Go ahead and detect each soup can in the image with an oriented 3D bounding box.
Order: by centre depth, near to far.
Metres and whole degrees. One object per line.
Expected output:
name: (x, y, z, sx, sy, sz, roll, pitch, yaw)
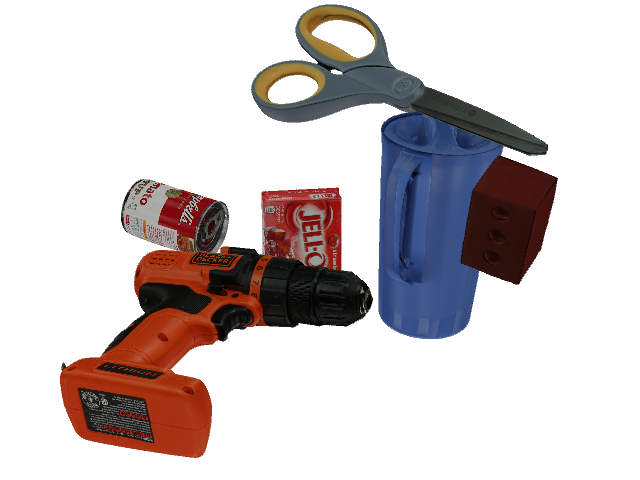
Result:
soup can: (-0.163, -0.025, 1.199, 0.102, 0.068, 0.068, 18, 7, 22)

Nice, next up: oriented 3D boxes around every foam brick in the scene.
foam brick: (0.148, -0.016, 0.842, 0.053, 0.078, 0.051, 22, 44, 22)

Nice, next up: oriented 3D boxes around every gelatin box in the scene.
gelatin box: (-0.017, -0.003, 0.991, 0.073, 0.089, 0.030, -2, 27, -5)

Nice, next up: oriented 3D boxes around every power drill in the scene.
power drill: (-0.074, 0.069, 0.732, 0.185, 0.057, 0.187, 3, 28, 22)

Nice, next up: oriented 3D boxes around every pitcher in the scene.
pitcher: (0.120, -0.011, 1.190, 0.149, 0.243, 0.145, -4, 27, -14)

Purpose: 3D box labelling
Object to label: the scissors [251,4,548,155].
scissors: (0.030, -0.075, 0.600, 0.202, 0.096, 0.016, 50, -5, 43)
